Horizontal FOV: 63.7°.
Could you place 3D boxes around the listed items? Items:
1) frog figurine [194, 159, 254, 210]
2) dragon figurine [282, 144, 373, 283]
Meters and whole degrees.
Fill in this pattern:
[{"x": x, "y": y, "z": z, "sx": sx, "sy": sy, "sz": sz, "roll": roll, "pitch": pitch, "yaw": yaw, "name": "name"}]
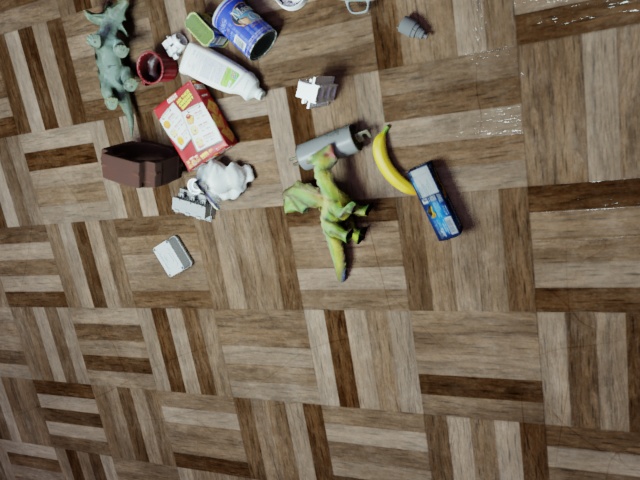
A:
[{"x": -0.280, "y": -0.183, "z": 1.523, "sx": 0.160, "sy": 0.136, "sz": 0.123, "roll": -38, "pitch": 16, "yaw": -8, "name": "frog figurine"}, {"x": 0.004, "y": -0.071, "z": 1.421, "sx": 0.244, "sy": 0.401, "sz": 0.124, "roll": 28, "pitch": 39, "yaw": 19, "name": "dragon figurine"}]
